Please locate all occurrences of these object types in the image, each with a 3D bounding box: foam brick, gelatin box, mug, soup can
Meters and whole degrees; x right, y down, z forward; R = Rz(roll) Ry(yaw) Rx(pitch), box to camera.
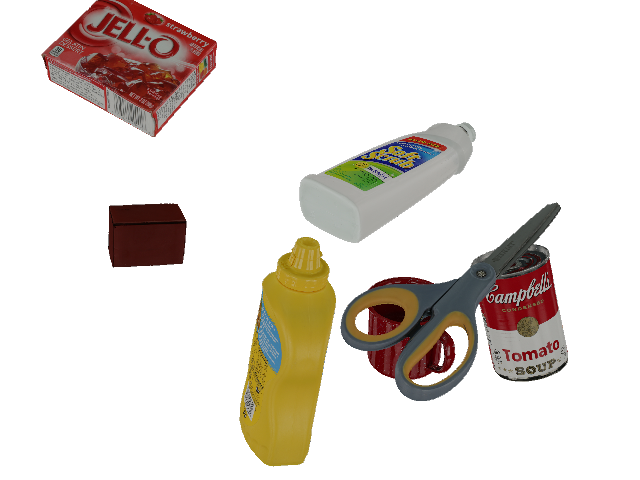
[{"bbox_3d":[-0.187,-0.006,1.147,0.078,0.051,0.053,-2,24,-16],"label":"foam brick"},{"bbox_3d":[-0.124,-0.119,0.701,0.089,0.073,0.030,29,-30,12],"label":"gelatin box"},{"bbox_3d":[0.102,0.103,1.167,0.093,0.081,0.117,-25,40,-36],"label":"mug"},{"bbox_3d":[0.174,0.063,0.929,0.068,0.102,0.068,-14,17,4],"label":"soup can"}]

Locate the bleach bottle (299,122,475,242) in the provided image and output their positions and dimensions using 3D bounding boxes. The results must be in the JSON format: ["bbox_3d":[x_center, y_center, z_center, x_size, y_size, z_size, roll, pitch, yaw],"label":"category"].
[{"bbox_3d":[0.096,-0.087,1.306,0.103,0.068,0.250,28,46,35],"label":"bleach bottle"}]

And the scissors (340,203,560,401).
[{"bbox_3d":[0.084,0.024,0.702,0.096,0.016,0.201,19,47,17],"label":"scissors"}]

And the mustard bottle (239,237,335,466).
[{"bbox_3d":[-0.025,0.083,0.865,0.058,0.192,0.096,1,31,-15],"label":"mustard bottle"}]
